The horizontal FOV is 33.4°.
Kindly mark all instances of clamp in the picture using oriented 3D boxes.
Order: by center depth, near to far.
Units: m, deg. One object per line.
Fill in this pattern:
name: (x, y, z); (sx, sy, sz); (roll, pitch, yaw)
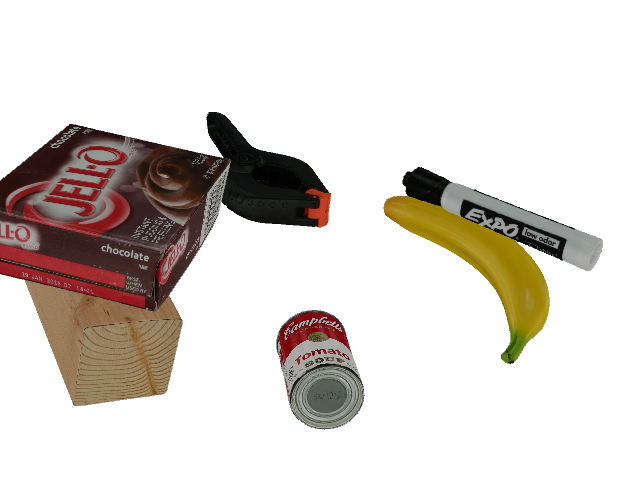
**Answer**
clamp: (-0.072, -0.050, 0.851); (0.172, 0.039, 0.120); (28, 47, 35)

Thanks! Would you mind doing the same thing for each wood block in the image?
wood block: (-0.210, 0.046, 0.995); (0.090, 0.091, 0.206); (-4, 37, -30)

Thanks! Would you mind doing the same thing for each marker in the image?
marker: (0.099, -0.014, 0.600); (0.121, 0.020, 0.020); (25, 12, 28)

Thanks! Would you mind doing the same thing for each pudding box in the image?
pudding box: (-0.102, -0.015, 0.514); (0.090, 0.039, 0.113); (14, 25, 5)

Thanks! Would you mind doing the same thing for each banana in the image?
banana: (0.124, 0.014, 0.844); (0.069, 0.037, 0.198); (-16, 42, -20)

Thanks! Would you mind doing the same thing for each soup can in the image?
soup can: (-0.002, 0.117, 0.971); (0.068, 0.068, 0.102); (0, 24, -9)
